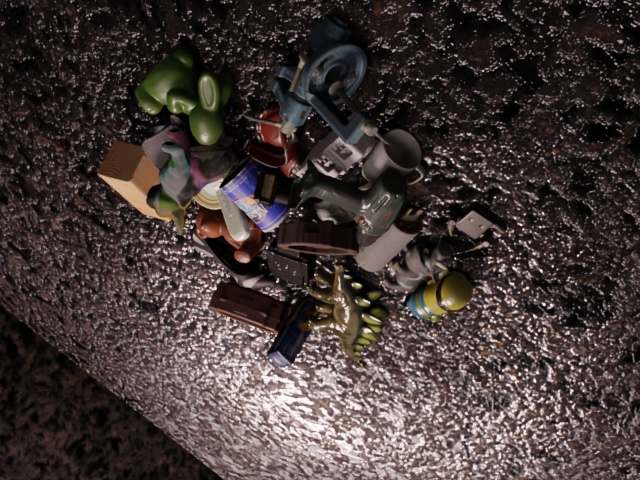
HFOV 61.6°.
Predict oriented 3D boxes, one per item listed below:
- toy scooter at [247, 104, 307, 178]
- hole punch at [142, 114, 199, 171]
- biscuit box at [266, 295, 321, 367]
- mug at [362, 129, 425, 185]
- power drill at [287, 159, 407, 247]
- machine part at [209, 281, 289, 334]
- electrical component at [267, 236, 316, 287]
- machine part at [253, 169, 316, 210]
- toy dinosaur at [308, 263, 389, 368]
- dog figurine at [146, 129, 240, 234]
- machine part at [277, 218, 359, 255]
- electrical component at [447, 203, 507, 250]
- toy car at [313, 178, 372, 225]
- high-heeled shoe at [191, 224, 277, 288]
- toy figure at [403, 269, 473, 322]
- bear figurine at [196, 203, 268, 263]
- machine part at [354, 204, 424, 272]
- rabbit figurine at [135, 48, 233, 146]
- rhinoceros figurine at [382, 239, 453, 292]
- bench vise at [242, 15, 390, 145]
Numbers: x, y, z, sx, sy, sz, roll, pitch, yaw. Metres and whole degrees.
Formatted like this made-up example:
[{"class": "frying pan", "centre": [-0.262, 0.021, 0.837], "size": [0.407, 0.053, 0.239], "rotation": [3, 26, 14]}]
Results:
[{"class": "toy scooter", "centre": [-0.092, -0.199, 1.072], "size": [0.135, 0.075, 0.183], "rotation": [15, 144, 17]}, {"class": "hole punch", "centre": [-0.317, -0.213, 1.196], "size": [0.116, 0.092, 0.142], "rotation": [-25, 120, 9]}, {"class": "biscuit box", "centre": [-0.067, 0.243, 1.437], "size": [0.059, 0.203, 0.063], "rotation": [45, 137, -17]}, {"class": "mug", "centre": [0.136, -0.141, 1.002], "size": [0.109, 0.081, 0.107], "rotation": [29, 152, -17]}, {"class": "power drill", "centre": [0.046, -0.063, 1.009], "size": [0.207, 0.086, 0.232], "rotation": [21, 150, -10]}, {"class": "machine part", "centre": [-0.192, 0.189, 1.494], "size": [0.201, 0.087, 0.201], "rotation": [18, 164, 8]}, {"class": "electrical component", "centre": [-0.072, 0.049, 1.344], "size": [0.115, 0.058, 0.134], "rotation": [16, 140, 13]}, {"class": "machine part", "centre": [-0.073, -0.099, 1.136], "size": [0.139, 0.084, 0.039], "rotation": [13, 161, -27]}, {"class": "toy dinosaur", "centre": [0.073, 0.203, 1.393], "size": [0.199, 0.105, 0.470], "rotation": [13, 144, 14]}, {"class": "dog figurine", "centre": [-0.274, -0.121, 1.151], "size": [0.192, 0.109, 0.219], "rotation": [2, 126, -13]}, {"class": "machine part", "centre": [-0.002, -0.004, 1.163], "size": [0.179, 0.056, 0.179], "rotation": [5, 171, 1]}, {"class": "electrical component", "centre": [0.300, -0.026, 1.048], "size": [0.102, 0.045, 0.078], "rotation": [36, 142, -9]}, {"class": "toy car", "centre": [0.067, -0.076, 1.123], "size": [0.202, 0.056, 0.073], "rotation": [-18, 123, 42]}, {"class": "high-heeled shoe", "centre": [-0.226, 0.037, 1.403], "size": [0.249, 0.086, 0.145], "rotation": [15, 138, 21]}, {"class": "toy figure", "centre": [0.264, 0.134, 1.210], "size": [0.082, 0.089, 0.180], "rotation": [35, 139, -21]}, {"class": "bear figurine", "centre": [-0.231, -0.031, 1.303], "size": [0.196, 0.132, 0.120], "rotation": [14, 106, 11]}, {"class": "machine part", "centre": [0.141, -0.002, 1.144], "size": [0.079, 0.079, 0.243], "rotation": [33, 142, -5]}, {"class": "rabbit figurine", "centre": [-0.240, -0.273, 1.048], "size": [0.159, 0.121, 0.170], "rotation": [-35, 96, 26]}, {"class": "rhinoceros figurine", "centre": [0.214, 0.058, 1.169], "size": [0.112, 0.073, 0.190], "rotation": [32, 142, -3]}, {"class": "bench vise", "centre": [0.009, -0.233, 0.884], "size": [0.223, 0.129, 0.241], "rotation": [-50, 58, 24]}]
